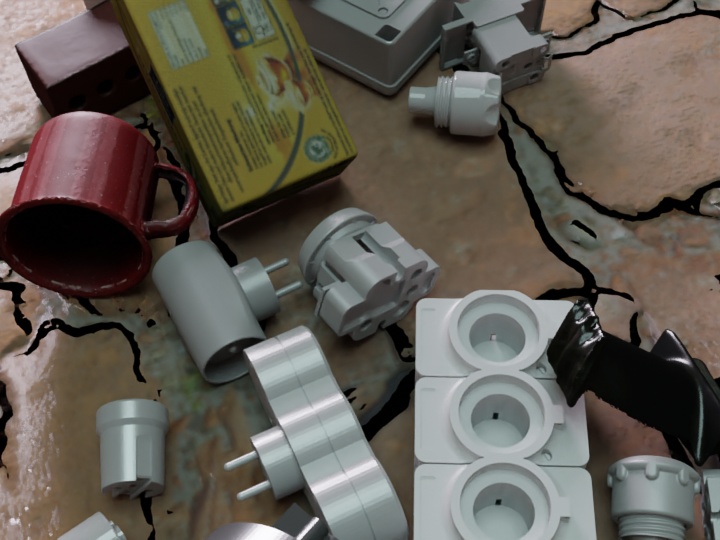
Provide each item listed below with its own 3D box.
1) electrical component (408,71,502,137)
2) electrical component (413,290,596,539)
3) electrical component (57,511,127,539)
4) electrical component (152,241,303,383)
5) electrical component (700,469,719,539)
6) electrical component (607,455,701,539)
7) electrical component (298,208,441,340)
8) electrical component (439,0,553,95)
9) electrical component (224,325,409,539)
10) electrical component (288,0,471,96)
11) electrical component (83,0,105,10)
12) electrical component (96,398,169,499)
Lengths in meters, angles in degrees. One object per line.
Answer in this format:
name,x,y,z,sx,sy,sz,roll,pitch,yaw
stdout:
electrical component,0.064,-0.113,0.728,0.062,0.043,0.043,5,57,7
electrical component,0.074,0.091,0.582,0.089,0.061,0.150,1,57,2
electrical component,-0.152,0.157,0.560,0.065,0.044,0.044,-32,61,-23
electrical component,-0.074,0.017,0.647,0.079,0.043,0.077,-25,59,-14
electrical component,0.210,0.135,0.560,0.055,0.048,0.066,-2,56,9
electrical component,0.153,0.131,0.565,0.048,0.048,0.062,7,65,6
electrical component,0.000,0.000,0.645,0.078,0.058,0.057,-24,57,-35
electrical component,0.099,-0.160,0.759,0.081,0.042,0.063,-22,60,-11
electrical component,-0.036,0.101,0.585,0.074,0.052,0.138,-23,59,-12
electrical component,0.010,-0.195,0.776,0.109,0.056,0.108,31,63,20
electrical component,-0.153,-0.230,0.791,0.057,0.078,0.113,16,58,15
electrical component,-0.126,0.100,0.597,0.040,0.040,0.046,-6,62,-2
